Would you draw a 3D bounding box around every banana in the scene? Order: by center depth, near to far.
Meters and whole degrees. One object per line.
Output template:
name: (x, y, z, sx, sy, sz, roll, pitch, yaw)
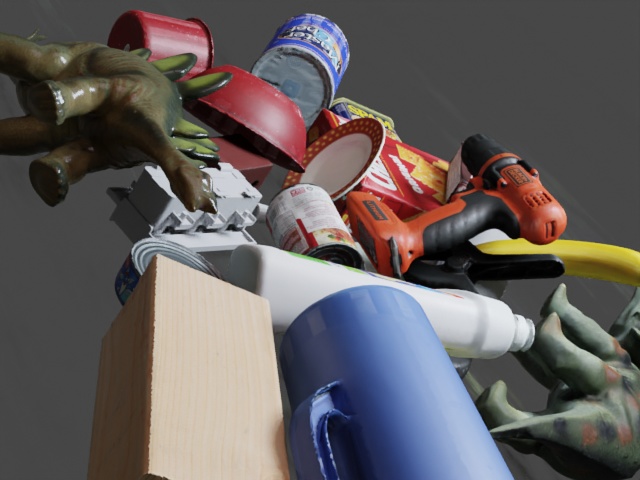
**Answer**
banana: (0.249, 0.020, 1.066, 0.198, 0.037, 0.069, 7, 6, 27)

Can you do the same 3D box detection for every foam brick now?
foam brick: (-0.093, -0.065, 1.022, 0.051, 0.053, 0.078, 42, 26, 17)

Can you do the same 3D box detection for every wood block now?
wood block: (-0.083, 0.112, 0.653, 0.090, 0.090, 0.206, 25, 26, -21)

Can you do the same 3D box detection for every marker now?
marker: (-0.019, -0.016, 1.066, 0.120, 0.020, 0.020, 13, 31, -39)

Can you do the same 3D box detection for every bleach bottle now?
bleach bottle: (0.054, 0.058, 0.864, 0.250, 0.068, 0.103, 11, -2, -19)

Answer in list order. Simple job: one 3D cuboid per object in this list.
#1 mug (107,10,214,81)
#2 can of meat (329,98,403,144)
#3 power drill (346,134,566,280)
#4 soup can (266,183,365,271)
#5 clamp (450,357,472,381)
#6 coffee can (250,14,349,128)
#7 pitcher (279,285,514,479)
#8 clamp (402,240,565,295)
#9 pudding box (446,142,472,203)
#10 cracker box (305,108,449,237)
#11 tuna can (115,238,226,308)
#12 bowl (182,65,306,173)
mug: (-0.179, -0.197, 1.133, 0.081, 0.093, 0.117, 4, 7, -41)
can of meat: (0.055, -0.119, 1.313, 0.102, 0.057, 0.084, 20, 29, -31)
power drill: (0.125, -0.038, 1.058, 0.187, 0.057, 0.184, -18, 33, -8)
soup can: (-0.006, 0.001, 0.989, 0.068, 0.069, 0.102, 19, 27, -31)
clamp: (0.080, 0.102, 0.948, 0.209, 0.036, 0.165, 5, 37, -45)
coffee can: (-0.024, -0.209, 1.308, 0.102, 0.103, 0.140, 31, 28, -7)
pitcher: (0.046, 0.143, 0.664, 0.145, 0.149, 0.243, -10, 47, -12)
clamp: (0.136, 0.039, 1.031, 0.172, 0.039, 0.120, 13, 39, 32)
pudding box: (0.189, -0.056, 1.202, 0.090, 0.039, 0.113, 30, 25, -8)
cracker box: (0.094, -0.052, 1.214, 0.213, 0.072, 0.164, 20, 27, -30)
tuna can: (-0.114, 0.038, 0.821, 0.086, 0.034, 0.086, 28, 24, -14)
bowl: (-0.072, -0.131, 1.088, 0.162, 0.055, 0.162, 30, -4, 2)
